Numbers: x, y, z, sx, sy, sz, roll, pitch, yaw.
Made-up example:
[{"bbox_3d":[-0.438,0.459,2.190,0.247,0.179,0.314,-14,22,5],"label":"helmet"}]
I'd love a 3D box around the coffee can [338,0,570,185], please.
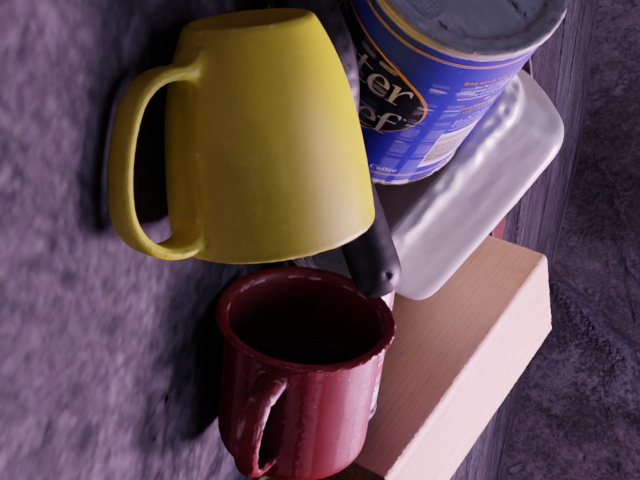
[{"bbox_3d":[0.052,-0.104,0.553,0.140,0.102,0.102,123,-13,-64],"label":"coffee can"}]

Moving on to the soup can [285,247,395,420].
[{"bbox_3d":[0.007,0.054,0.642,0.068,0.068,0.102,-50,151,-60],"label":"soup can"}]

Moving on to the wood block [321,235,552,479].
[{"bbox_3d":[0.073,0.095,0.754,0.205,0.091,0.090,-49,143,-29],"label":"wood block"}]

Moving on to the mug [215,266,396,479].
[{"bbox_3d":[-0.015,0.078,0.556,0.117,0.093,0.081,-55,156,-57],"label":"mug"}]

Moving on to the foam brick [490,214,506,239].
[{"bbox_3d":[0.135,-0.018,0.948,0.078,0.051,0.053,74,31,-55],"label":"foam brick"}]

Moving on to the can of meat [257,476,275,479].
[{"bbox_3d":[0.004,0.201,0.683,0.084,0.102,0.057,85,21,-48],"label":"can of meat"}]

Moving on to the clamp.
[{"bbox_3d":[-0.007,-0.064,0.536,0.039,0.120,0.171,-21,115,-24],"label":"clamp"}]
